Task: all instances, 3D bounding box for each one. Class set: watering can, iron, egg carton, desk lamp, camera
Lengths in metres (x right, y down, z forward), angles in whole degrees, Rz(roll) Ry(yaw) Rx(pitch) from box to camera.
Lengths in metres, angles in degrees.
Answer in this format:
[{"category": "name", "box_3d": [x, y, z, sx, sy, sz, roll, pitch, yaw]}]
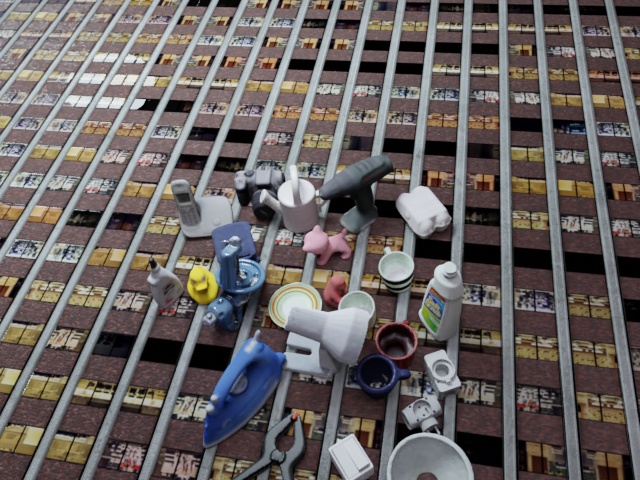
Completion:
[{"category": "watering can", "box_3d": [-0.068, -0.112, 1.515, 0.173, 0.194, 0.100, -24, 54, -12]}, {"category": "iron", "box_3d": [-0.184, 0.318, 1.239, 0.118, 0.142, 0.259, 23, 59, 21]}, {"category": "egg carton", "box_3d": [0.273, -0.075, 1.530, 0.107, 0.069, 0.150, -25, 55, -12]}, {"category": "desk lamp", "box_3d": [0.007, 0.218, 1.248, 0.203, 0.214, 0.118, 7, 54, 11]}, {"category": "camera", "box_3d": [-0.170, -0.133, 1.599, 0.143, 0.101, 0.137, -3, 53, 4]}]

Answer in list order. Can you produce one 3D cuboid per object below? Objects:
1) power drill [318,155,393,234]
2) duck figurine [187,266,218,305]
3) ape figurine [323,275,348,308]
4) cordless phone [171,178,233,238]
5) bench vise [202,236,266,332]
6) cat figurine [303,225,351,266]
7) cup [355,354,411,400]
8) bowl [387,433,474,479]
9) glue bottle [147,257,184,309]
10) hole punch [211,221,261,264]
[{"category": "power drill", "box_3d": [0.095, -0.116, 1.492, 0.230, 0.209, 0.075, -38, 58, -21]}, {"category": "duck figurine", "box_3d": [-0.303, 0.101, 1.447, 0.077, 0.086, 0.104, -19, 54, -8]}, {"category": "ape figurine", "box_3d": [0.044, 0.120, 1.394, 0.076, 0.092, 0.078, -2, 53, 5]}, {"category": "cordless phone", "box_3d": [-0.316, -0.094, 1.532, 0.147, 0.185, 0.094, -9, 53, -1]}, {"category": "bench vise", "box_3d": [-0.201, 0.106, 1.349, 0.121, 0.220, 0.207, 7, 54, 11]}, {"category": "cat figurine", "box_3d": [0.013, 0.005, 1.467, 0.128, 0.118, 0.067, -18, 53, -7]}, {"category": "cup", "box_3d": [0.137, 0.306, 1.244, 0.117, 0.095, 0.091, -3, 53, 4]}, {"category": "bowl", "box_3d": [0.214, 0.473, 1.124, 0.167, 0.075, 0.167, -3, 53, 4]}, {"category": "glue bottle", "box_3d": [-0.389, 0.097, 1.405, 0.037, 0.173, 0.078, 27, 60, 23]}, {"category": "hole punch", "box_3d": [-0.220, 0.016, 1.499, 0.108, 0.091, 0.101, -15, 53, -5]}]
